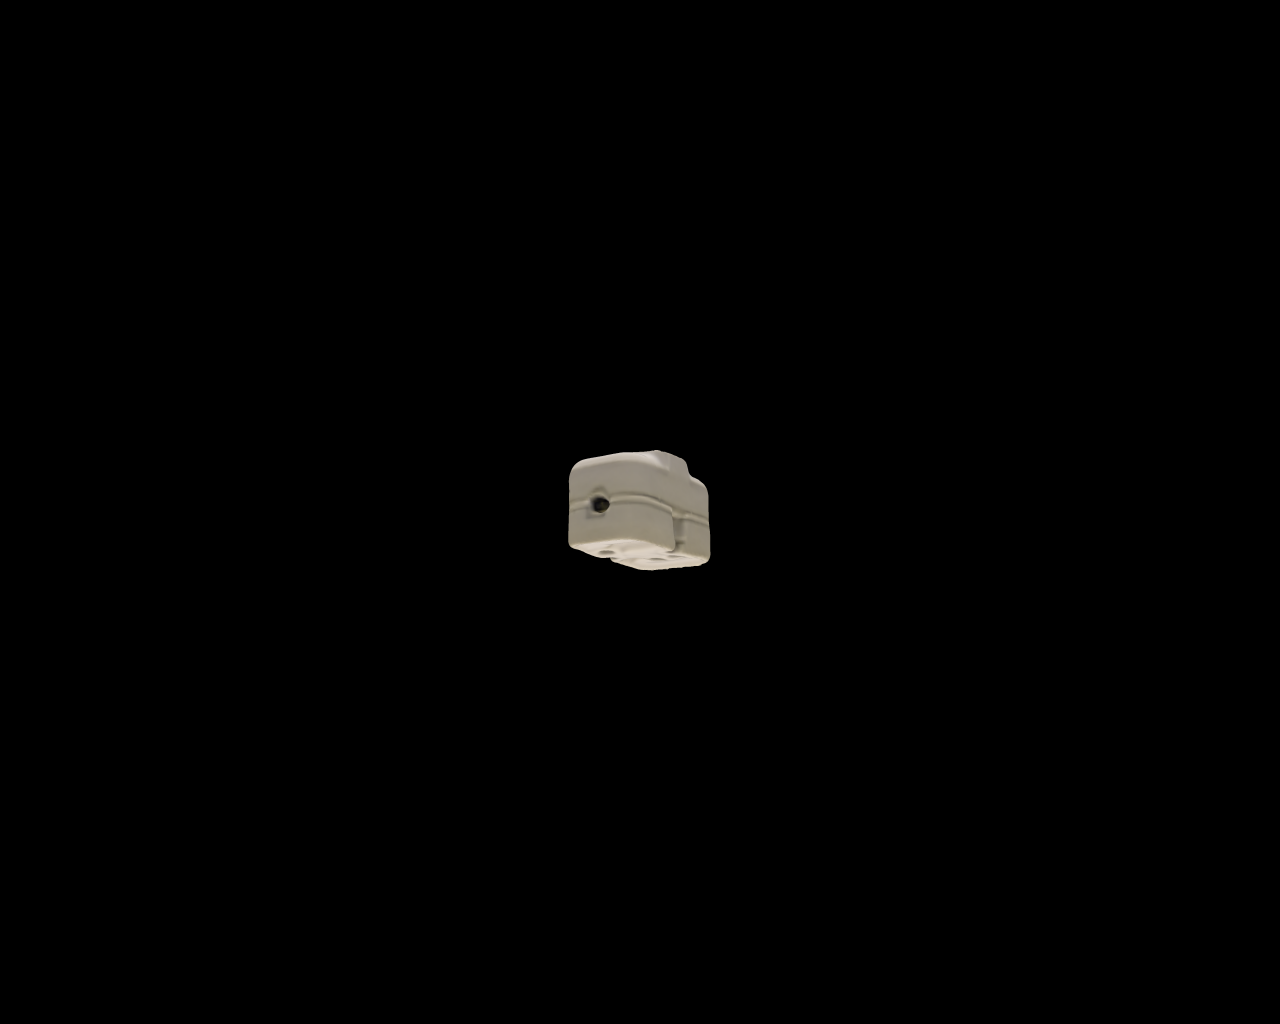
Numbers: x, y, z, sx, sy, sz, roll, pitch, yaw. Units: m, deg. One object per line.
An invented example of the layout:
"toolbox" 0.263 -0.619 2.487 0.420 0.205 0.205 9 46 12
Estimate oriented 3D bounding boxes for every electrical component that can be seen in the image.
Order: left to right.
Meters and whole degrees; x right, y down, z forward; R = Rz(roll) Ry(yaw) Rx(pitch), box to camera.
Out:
"electrical component" 0.001 -0.003 0.650 0.053 0.059 0.095 -8 -16 31
